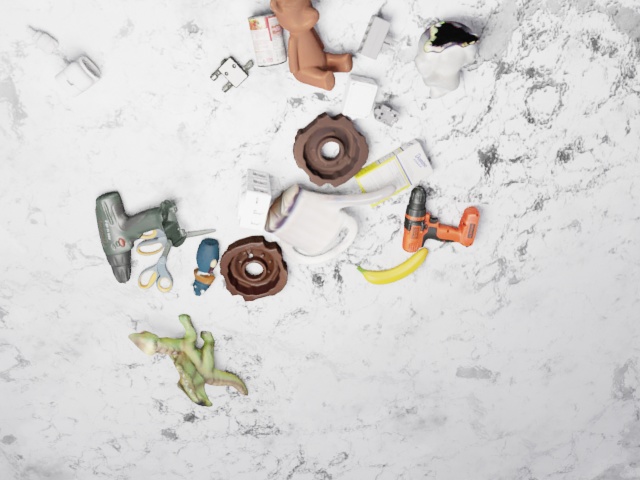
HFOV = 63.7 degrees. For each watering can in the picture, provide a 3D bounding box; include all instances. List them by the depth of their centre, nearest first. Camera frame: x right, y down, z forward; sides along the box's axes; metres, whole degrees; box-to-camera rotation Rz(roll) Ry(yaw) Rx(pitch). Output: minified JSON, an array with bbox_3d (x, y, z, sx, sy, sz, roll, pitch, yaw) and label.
[{"bbox_3d":[0.004,-0.062,1.238,0.223,0.106,0.341,29,128,-20],"label":"watering can"}]

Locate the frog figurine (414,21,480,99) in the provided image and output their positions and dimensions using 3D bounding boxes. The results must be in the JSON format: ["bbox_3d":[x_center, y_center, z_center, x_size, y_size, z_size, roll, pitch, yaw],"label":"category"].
[{"bbox_3d":[0.282,-0.402,1.155,0.137,0.125,0.156,-24,152,-4],"label":"frog figurine"}]

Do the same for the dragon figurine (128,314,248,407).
[{"bbox_3d":[-0.319,0.345,1.331,0.121,0.246,0.406,-42,111,9],"label":"dragon figurine"}]
